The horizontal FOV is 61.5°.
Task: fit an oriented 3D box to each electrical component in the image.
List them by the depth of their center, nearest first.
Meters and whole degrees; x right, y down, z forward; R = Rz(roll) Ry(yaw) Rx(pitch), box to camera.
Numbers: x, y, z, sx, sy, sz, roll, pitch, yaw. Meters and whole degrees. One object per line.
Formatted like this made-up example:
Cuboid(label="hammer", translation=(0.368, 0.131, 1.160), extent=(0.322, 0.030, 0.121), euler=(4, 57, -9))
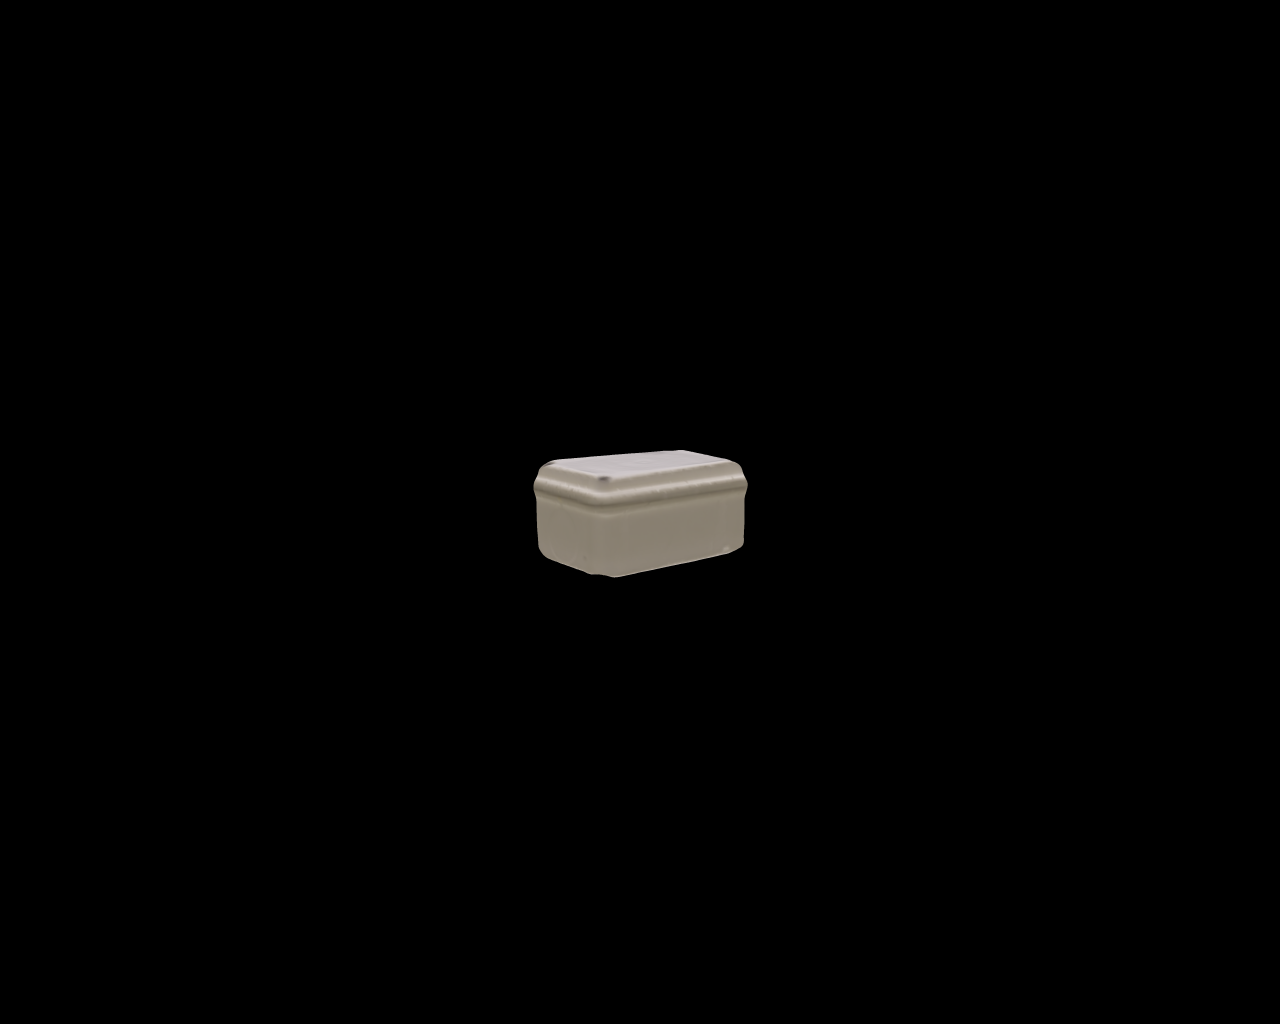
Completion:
Cuboid(label="electrical component", translation=(0.001, -0.003, 0.650), extent=(0.113, 0.057, 0.078), euler=(-8, 14, -35))
